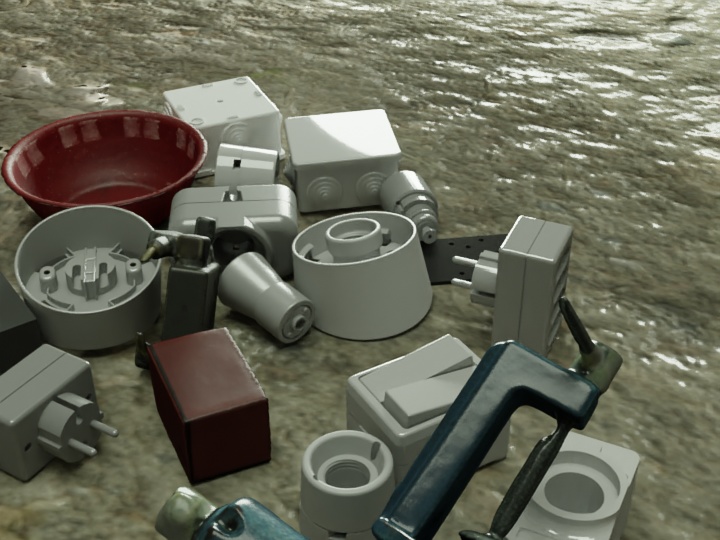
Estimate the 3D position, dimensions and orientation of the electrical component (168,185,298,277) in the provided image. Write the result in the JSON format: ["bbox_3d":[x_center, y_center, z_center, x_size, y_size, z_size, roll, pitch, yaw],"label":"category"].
[{"bbox_3d":[-0.094,-0.025,0.805,0.095,0.053,0.059,-2,34,-3],"label":"electrical component"}]

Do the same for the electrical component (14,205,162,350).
[{"bbox_3d":[-0.186,0.007,0.748,0.099,0.064,0.099,1,34,0],"label":"electrical component"}]

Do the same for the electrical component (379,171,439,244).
[{"bbox_3d":[0.043,-0.046,0.846,0.040,0.040,0.078,-9,35,-13],"label":"electrical component"}]

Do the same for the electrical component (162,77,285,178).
[{"bbox_3d":[-0.124,-0.131,0.964,0.100,0.048,0.099,-15,37,-20],"label":"electrical component"}]

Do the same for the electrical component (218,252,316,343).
[{"bbox_3d":[-0.063,0.022,0.749,0.044,0.044,0.065,-28,48,-34],"label":"electrical component"}]

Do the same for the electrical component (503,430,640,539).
[{"bbox_3d":[0.112,0.132,0.571,0.050,0.055,0.089,15,37,21],"label":"electrical component"}]

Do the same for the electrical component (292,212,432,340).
[{"bbox_3d":[0.000,0.000,0.774,0.099,0.064,0.099,-8,25,4],"label":"electrical component"}]

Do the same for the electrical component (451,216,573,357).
[{"bbox_3d":[0.098,0.009,0.728,0.076,0.083,0.047,14,37,20],"label":"electrical component"}]

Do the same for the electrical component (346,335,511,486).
[{"bbox_3d":[0.046,0.082,0.640,0.096,0.061,0.062,-19,38,-25],"label":"electrical component"}]

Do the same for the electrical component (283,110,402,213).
[{"bbox_3d":[-0.015,-0.091,0.904,0.100,0.048,0.099,-6,33,-6],"label":"electrical component"}]

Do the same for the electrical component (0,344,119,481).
[{"bbox_3d":[-0.180,0.090,0.641,0.077,0.047,0.066,19,39,25],"label":"electrical component"}]

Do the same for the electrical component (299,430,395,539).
[{"bbox_3d":[-0.007,0.122,0.594,0.055,0.047,0.055,0,34,0],"label":"electrical component"}]

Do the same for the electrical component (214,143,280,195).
[{"bbox_3d":[-0.091,-0.074,0.877,0.047,0.055,0.055,4,34,0],"label":"electrical component"}]
